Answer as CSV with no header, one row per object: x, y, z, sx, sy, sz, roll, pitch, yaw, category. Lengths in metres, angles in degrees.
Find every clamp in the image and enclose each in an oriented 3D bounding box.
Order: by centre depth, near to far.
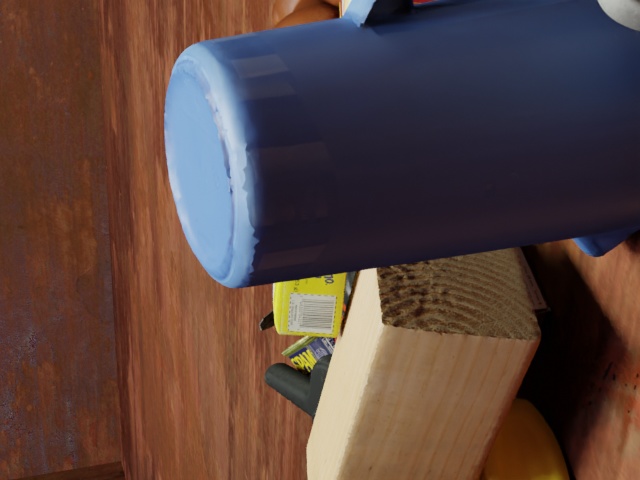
0.018,0.158,0.866,0.164,0.036,0.210,66,156,11,clamp

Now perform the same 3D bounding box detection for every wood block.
0.054,0.098,0.654,0.091,0.090,0.206,-95,14,-50,wood block

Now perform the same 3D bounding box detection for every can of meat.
0.019,0.113,0.952,0.084,0.057,0.102,54,160,3,can of meat

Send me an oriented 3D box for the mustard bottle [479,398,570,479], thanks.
0.107,0.186,0.735,0.192,0.058,0.096,113,148,-57,mustard bottle

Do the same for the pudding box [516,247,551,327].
0.105,0.030,0.718,0.090,0.039,0.113,106,151,-48,pudding box

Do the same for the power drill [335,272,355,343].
-0.005,0.001,0.834,0.188,0.057,0.184,47,158,18,power drill

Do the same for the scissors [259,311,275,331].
-0.013,0.036,0.974,0.201,0.016,0.096,20,-96,-75,scissors

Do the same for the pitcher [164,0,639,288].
0.056,-0.061,0.497,0.145,0.242,0.149,130,126,-63,pitcher

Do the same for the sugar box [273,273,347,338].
-0.006,-0.030,0.696,0.176,0.048,0.093,-89,4,-49,sugar box

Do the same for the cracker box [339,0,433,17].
0.059,-0.174,0.662,0.214,0.072,0.164,112,157,-73,cracker box
